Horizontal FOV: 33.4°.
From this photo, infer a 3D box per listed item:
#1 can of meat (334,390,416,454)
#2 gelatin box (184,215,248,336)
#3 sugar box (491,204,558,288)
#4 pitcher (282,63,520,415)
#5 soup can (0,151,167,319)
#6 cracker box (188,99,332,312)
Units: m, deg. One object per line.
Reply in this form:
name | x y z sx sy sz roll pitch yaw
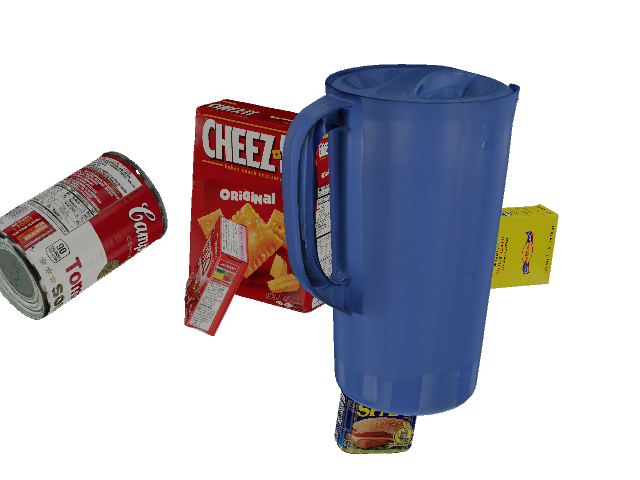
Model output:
can of meat | 0.071 0.217 1.333 0.102 0.084 0.057 2 22 -14
gelatin box | -0.089 0.028 0.911 0.030 0.073 0.089 23 19 -14
sugar box | 0.193 0.010 1.265 0.176 0.093 0.048 -5 20 -24
pitcher | 0.058 0.000 0.766 0.149 0.243 0.145 5 20 11
soup can | -0.158 -0.004 0.685 0.102 0.068 0.069 -38 24 -34
cracker box | -0.065 -0.039 1.215 0.164 0.214 0.072 14 22 26
